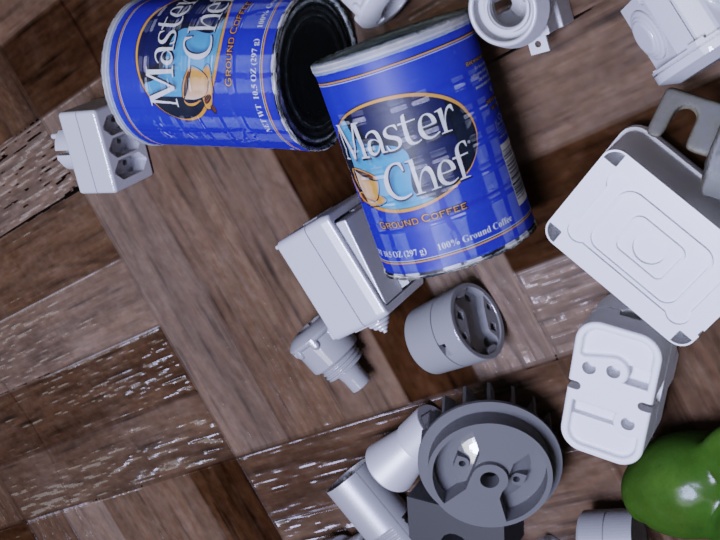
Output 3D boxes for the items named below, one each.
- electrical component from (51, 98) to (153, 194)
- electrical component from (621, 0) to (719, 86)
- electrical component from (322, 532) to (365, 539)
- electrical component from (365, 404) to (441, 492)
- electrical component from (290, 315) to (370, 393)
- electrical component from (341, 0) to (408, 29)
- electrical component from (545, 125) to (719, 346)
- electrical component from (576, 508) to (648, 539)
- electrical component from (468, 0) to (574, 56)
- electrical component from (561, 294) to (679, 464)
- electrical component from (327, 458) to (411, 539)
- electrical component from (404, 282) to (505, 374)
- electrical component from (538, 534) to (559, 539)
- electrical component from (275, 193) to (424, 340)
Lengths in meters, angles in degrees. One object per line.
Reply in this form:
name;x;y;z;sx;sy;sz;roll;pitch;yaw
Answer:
electrical component;-0.214;-0.098;0.849;0.077;0.047;0.065;1;113;31
electrical component;0.183;-0.137;0.567;0.080;0.080;0.051;-33;88;38
electrical component;-0.008;0.239;0.887;0.055;0.045;0.045;-23;99;37
electrical component;0.040;0.131;0.809;0.044;0.044;0.065;45;123;6
electrical component;-0.019;0.064;0.811;0.062;0.048;0.048;49;128;-7
electrical component;0.001;-0.187;0.677;0.062;0.048;0.048;47;128;12
electrical component;0.179;-0.022;0.638;0.113;0.057;0.078;41;127;8
electrical component;0.202;0.229;0.748;0.074;0.052;0.138;-9;108;25
electrical component;0.093;-0.156;0.627;0.048;0.055;0.066;-9;107;34
electrical component;0.168;0.066;0.686;0.054;0.059;0.095;17;120;24
electrical component;0.016;0.193;0.851;0.081;0.043;0.043;50;128;1
electrical component;0.064;0.042;0.743;0.047;0.055;0.055;-26;97;41
electrical component;0.141;0.236;0.796;0.081;0.042;0.063;28;123;17
electrical component;0.000;0.000;0.756;0.061;0.062;0.096;-28;96;37
